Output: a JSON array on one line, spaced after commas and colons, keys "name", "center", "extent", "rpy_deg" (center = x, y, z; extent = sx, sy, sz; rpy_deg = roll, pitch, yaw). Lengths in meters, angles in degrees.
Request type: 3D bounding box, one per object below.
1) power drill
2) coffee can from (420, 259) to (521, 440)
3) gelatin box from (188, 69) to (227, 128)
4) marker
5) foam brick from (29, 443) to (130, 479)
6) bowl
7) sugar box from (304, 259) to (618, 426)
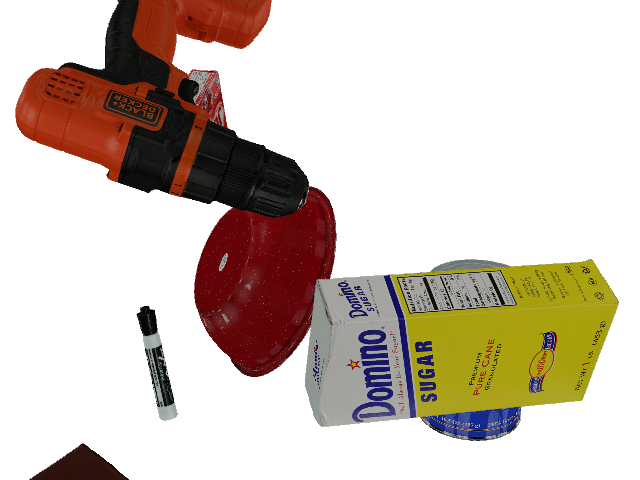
[{"name": "power drill", "center": [-0.084, -0.107, 0.699], "extent": [0.184, 0.187, 0.057], "rpy_deg": [20, -44, -10]}, {"name": "coffee can", "center": [0.146, 0.103, 1.012], "extent": [0.103, 0.140, 0.103], "rpy_deg": [1, 25, -1]}, {"name": "gelatin box", "center": [-0.116, -0.104, 0.991], "extent": [0.030, 0.073, 0.089], "rpy_deg": [9, 46, 14]}, {"name": "marker", "center": [-0.168, 0.125, 1.094], "extent": [0.020, 0.121, 0.020], "rpy_deg": [-10, 13, 2]}, {"name": "foam brick", "center": [-0.096, 0.138, 0.462], "extent": [0.078, 0.051, 0.052], "rpy_deg": [27, 45, 34]}, {"name": "bowl", "center": [-0.055, 0.024, 0.848], "extent": [0.055, 0.162, 0.162], "rpy_deg": [21, -10, -28]}, {"name": "sugar box", "center": [0.082, 0.063, 0.648], "extent": [0.176, 0.093, 0.048], "rpy_deg": [-6, 42, -13]}]
